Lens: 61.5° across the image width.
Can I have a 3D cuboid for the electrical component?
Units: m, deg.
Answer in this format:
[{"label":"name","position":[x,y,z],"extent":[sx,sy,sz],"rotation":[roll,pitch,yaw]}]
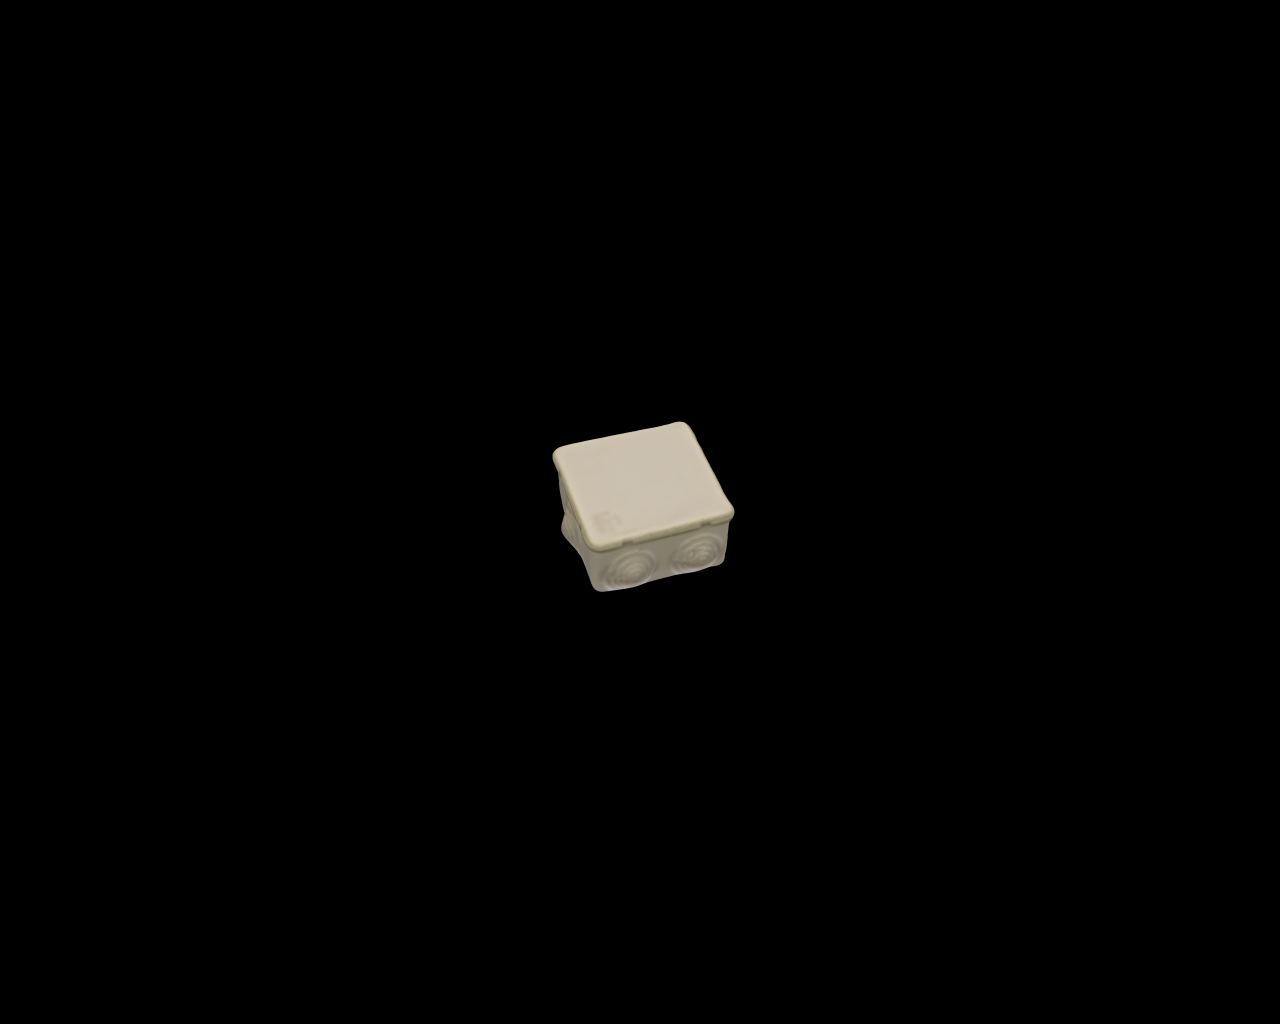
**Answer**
[{"label":"electrical component","position":[0.001,-0.003,0.650],"extent":[0.100,0.048,0.100],"rotation":[-13,47,-12]}]
